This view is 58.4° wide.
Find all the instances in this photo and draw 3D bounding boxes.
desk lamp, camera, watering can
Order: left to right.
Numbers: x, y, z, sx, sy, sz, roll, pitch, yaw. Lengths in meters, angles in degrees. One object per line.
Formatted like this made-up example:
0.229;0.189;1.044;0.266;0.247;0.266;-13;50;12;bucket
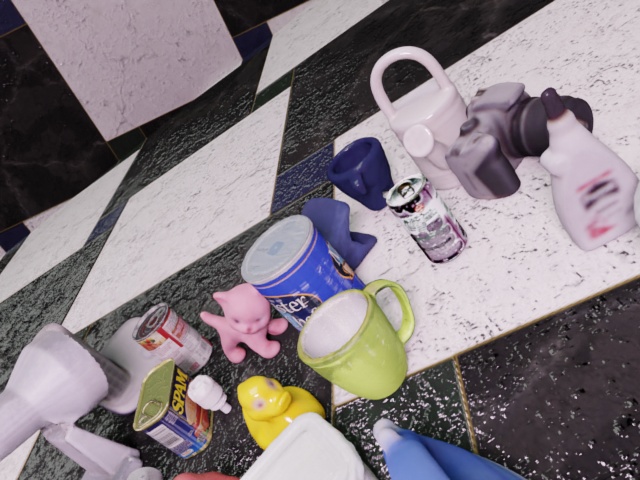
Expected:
-0.335;0.253;0.735;0.117;0.214;0.203;-15;38;39;desk lamp
0.142;-0.164;0.753;0.101;0.194;0.172;-35;29;11;watering can
0.239;-0.131;0.687;0.143;0.101;0.136;-51;30;-18;camera

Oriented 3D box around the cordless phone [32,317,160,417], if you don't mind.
-0.325;0.165;0.875;0.093;0.185;0.148;-7;43;46;cordless phone

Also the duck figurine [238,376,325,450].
-0.056;0.182;0.628;0.104;0.086;0.077;-8;42;45;duck figurine

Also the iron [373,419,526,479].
0.094;0.188;0.377;0.119;0.142;0.257;-44;28;-4;iron

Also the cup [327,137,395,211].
0.071;-0.082;0.831;0.091;0.095;0.117;-31;30;18;cup

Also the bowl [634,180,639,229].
0.342;-0.025;0.442;0.167;0.075;0.167;-30;30;20;bowl

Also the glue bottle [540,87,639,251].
0.239;-0.069;0.524;0.078;0.173;0.037;-36;29;10;glue bottle

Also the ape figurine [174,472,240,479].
-0.115;0.264;0.578;0.076;0.092;0.077;-30;31;20;ape figurine

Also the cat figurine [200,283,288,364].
-0.105;0.102;0.766;0.127;0.118;0.067;-18;36;36;cat figurine

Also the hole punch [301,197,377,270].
0.007;0.003;0.794;0.101;0.091;0.108;-52;30;-19;hole punch
